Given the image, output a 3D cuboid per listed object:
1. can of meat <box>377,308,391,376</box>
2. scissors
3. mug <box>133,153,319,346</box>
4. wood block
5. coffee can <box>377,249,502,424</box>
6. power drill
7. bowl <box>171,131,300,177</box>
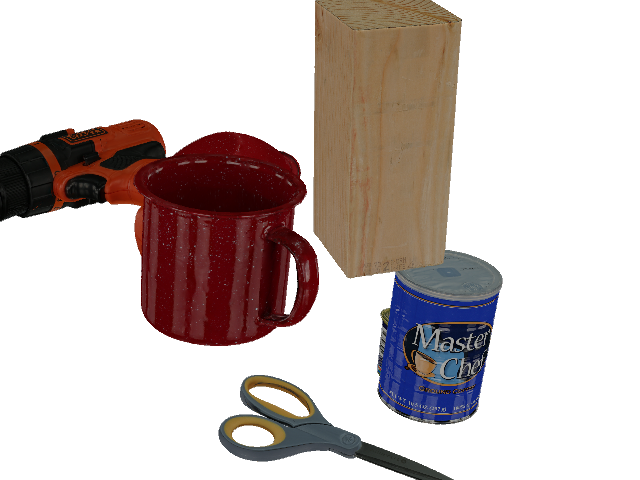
[{"bbox_3d":[0.121,0.127,1.302,0.101,0.084,0.057,-8,29,-25],"label":"can of meat"},{"bbox_3d":[0.004,0.168,0.840,0.202,0.016,0.096,29,42,30],"label":"scissors"},{"bbox_3d":[-0.048,0.009,0.583,0.117,0.081,0.093,22,28,32],"label":"mug"},{"bbox_3d":[0.050,-0.085,0.860,0.090,0.206,0.091,-8,29,-16],"label":"wood block"},{"bbox_3d":[0.115,0.092,1.041,0.103,0.140,0.103,5,23,-3],"label":"coffee can"},{"bbox_3d":[-0.146,-0.032,0.745,0.188,0.057,0.184,22,34,38],"label":"power drill"},{"bbox_3d":[-0.102,-0.053,1.000,0.162,0.055,0.162,-21,32,14],"label":"bowl"}]
